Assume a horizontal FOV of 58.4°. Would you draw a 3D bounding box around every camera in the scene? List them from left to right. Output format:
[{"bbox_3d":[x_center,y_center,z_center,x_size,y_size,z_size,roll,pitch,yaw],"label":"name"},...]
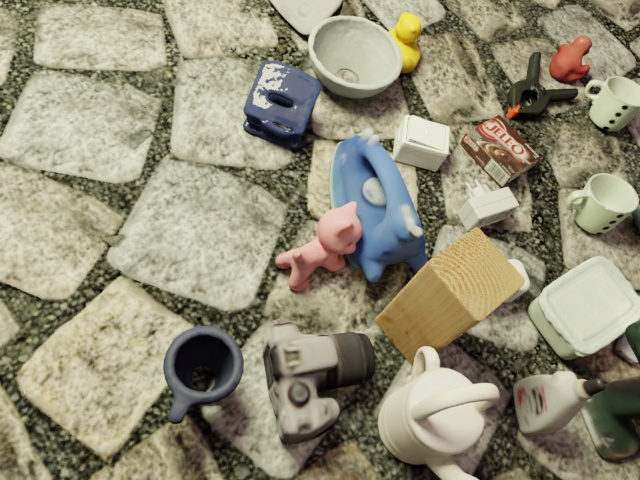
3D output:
[{"bbox_3d":[0.005,0.170,0.725,0.137,0.100,0.143,-6,65,-17],"label":"camera"}]

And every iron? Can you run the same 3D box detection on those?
[{"bbox_3d":[0.083,-0.076,0.848,0.119,0.141,0.258,-11,67,-19],"label":"iron"}]

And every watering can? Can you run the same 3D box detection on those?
[{"bbox_3d":[0.149,0.214,0.686,0.101,0.194,0.172,-23,71,-23],"label":"watering can"}]

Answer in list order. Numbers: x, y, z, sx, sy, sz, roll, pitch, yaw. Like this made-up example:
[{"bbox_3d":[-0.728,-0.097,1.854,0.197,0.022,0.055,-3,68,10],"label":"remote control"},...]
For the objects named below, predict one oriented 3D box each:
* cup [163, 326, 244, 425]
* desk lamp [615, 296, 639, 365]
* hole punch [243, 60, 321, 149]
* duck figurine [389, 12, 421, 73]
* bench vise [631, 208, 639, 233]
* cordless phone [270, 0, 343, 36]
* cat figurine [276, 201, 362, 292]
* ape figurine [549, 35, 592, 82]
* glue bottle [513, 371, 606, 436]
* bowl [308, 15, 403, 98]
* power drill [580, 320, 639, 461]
[{"bbox_3d":[-0.147,0.172,0.689,0.091,0.095,0.118,25,60,0],"label":"cup"},{"bbox_3d":[0.575,0.093,0.846,0.118,0.213,0.203,36,61,6],"label":"desk lamp"},{"bbox_3d":[-0.060,-0.214,0.911,0.108,0.091,0.101,21,60,-3],"label":"hole punch"},{"bbox_3d":[0.157,-0.367,1.048,0.077,0.086,0.104,5,62,-11],"label":"duck figurine"},{"bbox_3d":[0.650,-0.061,0.940,0.208,0.219,0.121,-21,70,-23],"label":"bench vise"},{"bbox_3d":[-0.016,-0.467,0.998,0.094,0.185,0.147,-35,76,-27],"label":"cordless phone"},{"bbox_3d":[0.007,0.003,0.802,0.128,0.117,0.067,-30,74,-25],"label":"cat figurine"},{"bbox_3d":[0.501,-0.363,1.131,0.076,0.092,0.077,-12,67,-20],"label":"ape figurine"},{"bbox_3d":[0.312,0.205,0.744,0.037,0.173,0.078,1,63,-13],"label":"glue bottle"},{"bbox_3d":[0.055,-0.304,0.996,0.167,0.074,0.167,6,62,-11],"label":"bowl"},{"bbox_3d":[0.443,0.226,0.746,0.076,0.208,0.229,-7,65,-17],"label":"power drill"}]
